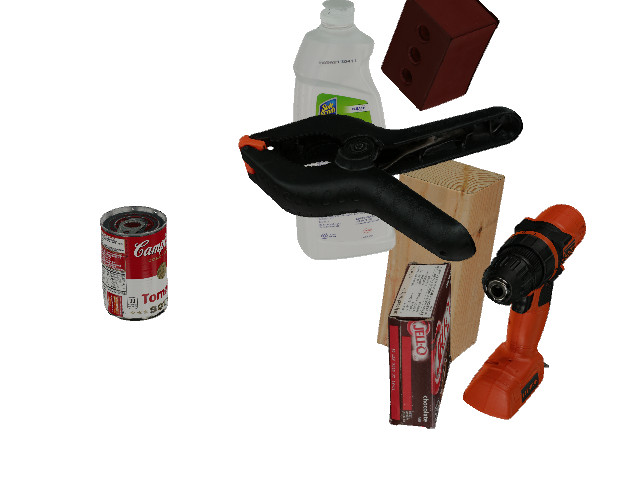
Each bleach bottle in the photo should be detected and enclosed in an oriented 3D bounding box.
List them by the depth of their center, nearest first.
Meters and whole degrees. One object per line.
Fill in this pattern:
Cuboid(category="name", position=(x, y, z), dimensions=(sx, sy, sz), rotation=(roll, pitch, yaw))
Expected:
Cuboid(category="bleach bottle", position=(0.024, -0.106, 1.031), dimensions=(0.102, 0.251, 0.068), rotation=(-8, 30, -15))

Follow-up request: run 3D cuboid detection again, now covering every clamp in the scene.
Cuboid(category="clamp", position=(0.029, -0.035, 0.630), dimensions=(0.172, 0.039, 0.120), rotation=(-1, 38, 19))

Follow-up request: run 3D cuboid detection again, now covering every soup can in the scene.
Cuboid(category="soup can", position=(-0.193, 0.024, 1.110), dimensions=(0.068, 0.102, 0.068), rotation=(2, 26, -1))

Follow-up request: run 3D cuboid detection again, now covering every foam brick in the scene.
Cuboid(category="foam brick", position=(0.089, -0.146, 0.804), dimensions=(0.051, 0.053, 0.078), rotation=(-26, -27, -31))

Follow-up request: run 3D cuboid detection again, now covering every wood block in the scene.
Cuboid(category="wood block", position=(0.133, 0.023, 1.191), dimensions=(0.090, 0.206, 0.090), rotation=(19, 25, 28))

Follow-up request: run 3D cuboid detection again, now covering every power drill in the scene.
Cuboid(category="power drill", position=(0.186, 0.072, 1.000), dimensions=(0.057, 0.188, 0.184), rotation=(24, 31, 24))

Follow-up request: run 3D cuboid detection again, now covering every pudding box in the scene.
Cuboid(category="pudding box", position=(0.077, 0.076, 0.815), dimensions=(0.039, 0.090, 0.113), rotation=(3, 21, 11))
